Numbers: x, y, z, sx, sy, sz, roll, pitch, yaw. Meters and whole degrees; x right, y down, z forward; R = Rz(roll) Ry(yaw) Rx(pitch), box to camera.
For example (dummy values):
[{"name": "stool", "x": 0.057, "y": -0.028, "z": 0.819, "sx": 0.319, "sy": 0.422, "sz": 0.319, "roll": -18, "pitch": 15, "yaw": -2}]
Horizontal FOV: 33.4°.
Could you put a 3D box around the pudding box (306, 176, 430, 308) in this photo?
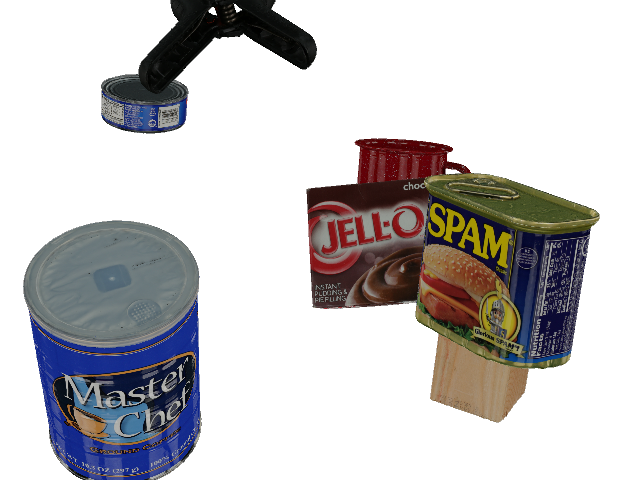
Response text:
[{"name": "pudding box", "x": 0.048, "y": 0.002, "z": 0.789, "sx": 0.113, "sy": 0.090, "sz": 0.039, "roll": -5, "pitch": -7, "yaw": 11}]

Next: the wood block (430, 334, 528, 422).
[{"name": "wood block", "x": 0.192, "y": 0.087, "z": 1.209, "sx": 0.090, "sy": 0.206, "sz": 0.090, "roll": 16, "pitch": 25, "yaw": 25}]

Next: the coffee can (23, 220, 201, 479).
[{"name": "coffee can", "x": -0.127, "y": 0.073, "z": 0.676, "sx": 0.103, "sy": 0.140, "sz": 0.103, "roll": 2, "pitch": 42, "yaw": -2}]

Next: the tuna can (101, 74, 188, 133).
[{"name": "tuna can", "x": -0.175, "y": -0.136, "z": 1.063, "sx": 0.086, "sy": 0.034, "sz": 0.086, "roll": 6, "pitch": 26, "yaw": -3}]

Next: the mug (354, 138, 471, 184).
[{"name": "mug", "x": 0.087, "y": -0.049, "z": 1.007, "sx": 0.117, "sy": 0.081, "sz": 0.093, "roll": 7, "pitch": 12, "yaw": 18}]

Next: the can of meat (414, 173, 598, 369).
[{"name": "can of meat", "x": 0.099, "y": 0.015, "z": 0.592, "sx": 0.057, "sy": 0.084, "sz": 0.102, "roll": -6, "pitch": 20, "yaw": -32}]

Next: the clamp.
[{"name": "clamp", "x": -0.059, "y": -0.163, "z": 0.767, "sx": 0.120, "sy": 0.039, "sz": 0.171, "roll": 1, "pitch": 44, "yaw": 3}]
